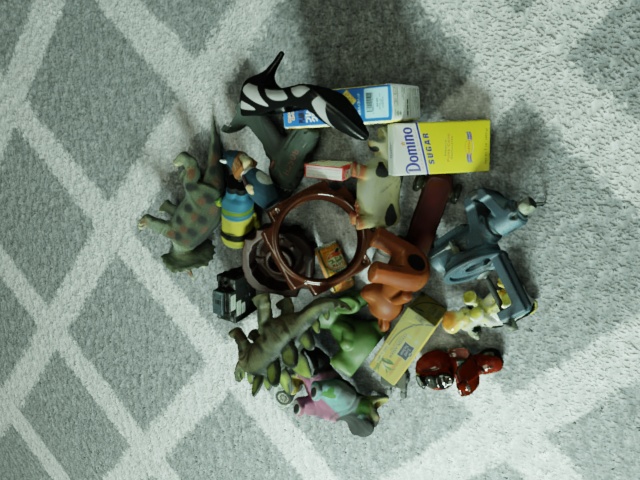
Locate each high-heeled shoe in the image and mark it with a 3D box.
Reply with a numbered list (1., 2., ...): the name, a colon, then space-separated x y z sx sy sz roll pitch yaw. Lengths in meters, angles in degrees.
1. high-heeled shoe: -0.038 -0.210 0.925 0.249 0.086 0.145 46 122 16

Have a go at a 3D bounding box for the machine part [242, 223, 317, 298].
1. machine part: -0.090 0.044 1.204 0.180 0.056 0.179 5 113 12

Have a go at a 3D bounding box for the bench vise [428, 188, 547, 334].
1. bench vise: 0.304 0.038 0.932 0.224 0.128 0.241 -32 63 29

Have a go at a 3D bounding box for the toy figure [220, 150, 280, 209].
1. toy figure: -0.145 -0.135 1.123 0.058 0.064 0.154 -40 82 7

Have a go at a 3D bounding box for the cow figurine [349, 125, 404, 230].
1. cow figurine: 0.124 -0.118 1.015 0.127 0.085 0.194 0 99 -14

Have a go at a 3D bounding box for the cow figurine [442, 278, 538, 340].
1. cow figurine: 0.319 0.138 1.020 0.098 0.068 0.167 32 130 -32

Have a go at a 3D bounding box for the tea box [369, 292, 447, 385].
1. tea box: 0.180 0.201 1.098 0.068 0.098 0.169 35 119 16

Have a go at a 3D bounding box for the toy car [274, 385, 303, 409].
1. toy car: -0.074 0.306 1.278 0.056 0.073 0.201 14 110 21

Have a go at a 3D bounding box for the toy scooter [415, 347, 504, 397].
1. toy scooter: 0.260 0.261 1.050 0.184 0.135 0.075 -15 98 32

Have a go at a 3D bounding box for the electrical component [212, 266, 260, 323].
1. electrical component: -0.196 0.126 1.258 0.058 0.134 0.114 10 107 28

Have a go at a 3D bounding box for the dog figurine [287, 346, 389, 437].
1. dog figurine: 0.043 0.336 1.190 0.108 0.219 0.192 -51 35 26

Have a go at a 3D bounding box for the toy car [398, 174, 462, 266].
1. toy car: 0.205 -0.039 1.042 0.089 0.053 0.202 16 115 5

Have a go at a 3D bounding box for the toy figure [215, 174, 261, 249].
1. toy figure: -0.188 -0.059 1.204 0.082 0.089 0.180 33 144 19

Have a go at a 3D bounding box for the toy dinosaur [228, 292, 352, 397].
1. toy dinosaur: -0.083 0.214 1.145 0.471 0.105 0.199 -51 48 40

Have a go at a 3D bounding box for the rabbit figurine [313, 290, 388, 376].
1. rabbit figurine: 0.047 0.181 1.150 0.170 0.121 0.159 38 112 11

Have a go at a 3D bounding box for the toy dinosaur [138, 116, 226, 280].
1. toy dinosaur: -0.288 -0.072 1.269 0.192 0.131 0.404 36 114 1

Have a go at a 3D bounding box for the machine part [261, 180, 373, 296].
1. machine part: -0.002 -0.003 1.089 0.201 0.087 0.201 -28 89 -7

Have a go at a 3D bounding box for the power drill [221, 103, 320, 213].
1. power drill: -0.117 -0.193 1.159 0.207 0.086 0.232 48 124 13

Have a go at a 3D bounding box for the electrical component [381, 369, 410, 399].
1. electrical component: 0.165 0.300 1.177 0.063 0.021 0.094 5 105 27

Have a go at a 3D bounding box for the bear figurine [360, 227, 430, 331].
1. bear figurine: 0.124 0.083 1.039 0.132 0.120 0.195 20 142 -12
